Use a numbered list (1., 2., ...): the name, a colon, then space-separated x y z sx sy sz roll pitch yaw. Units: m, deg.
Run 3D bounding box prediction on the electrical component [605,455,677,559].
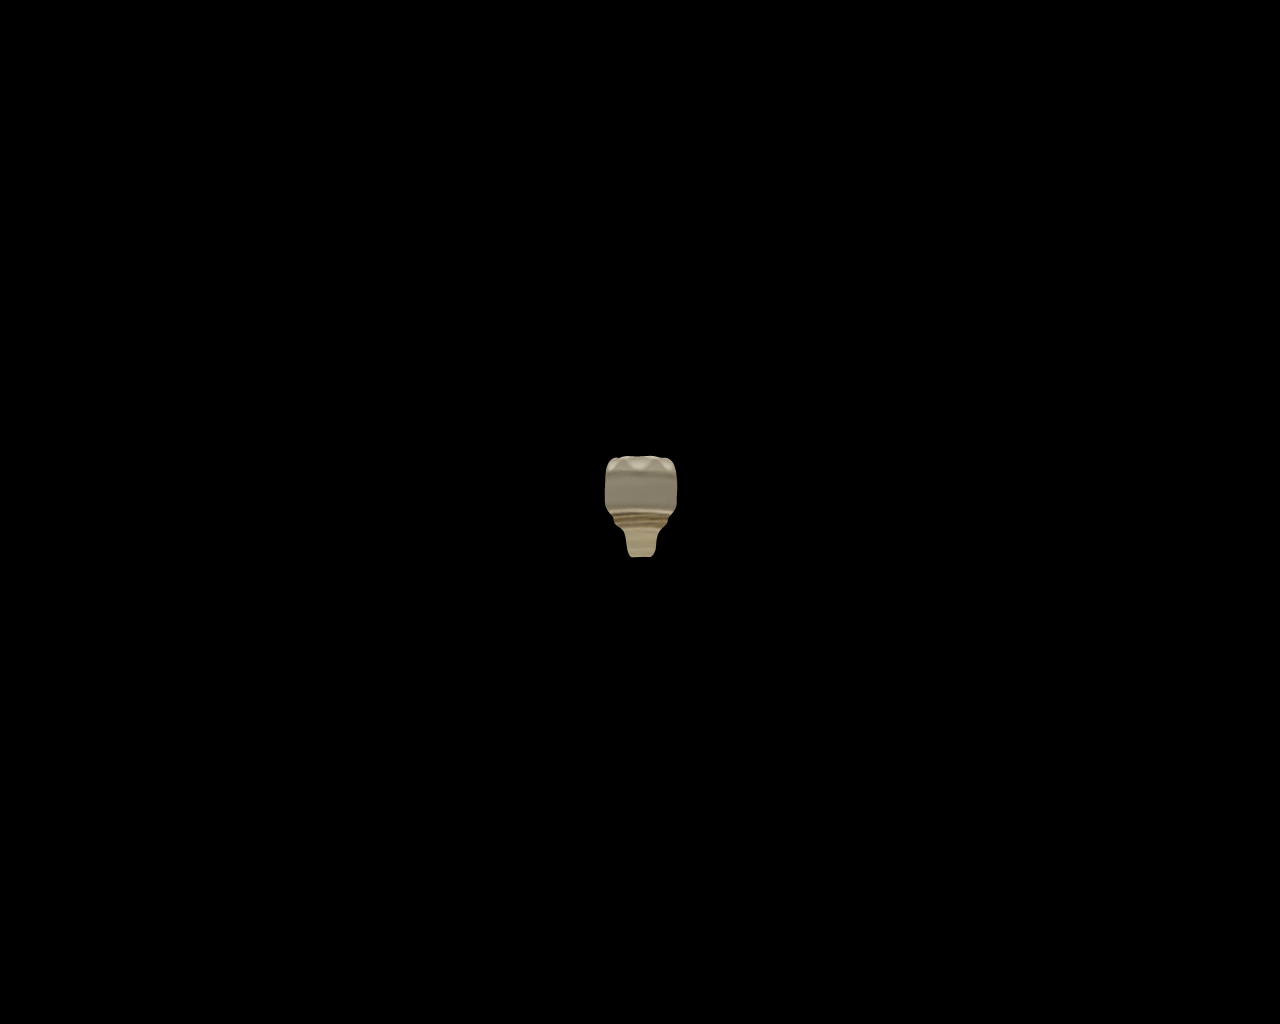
1. electrical component: 0.001 -0.003 0.650 0.043 0.062 0.043 0 -2 0
